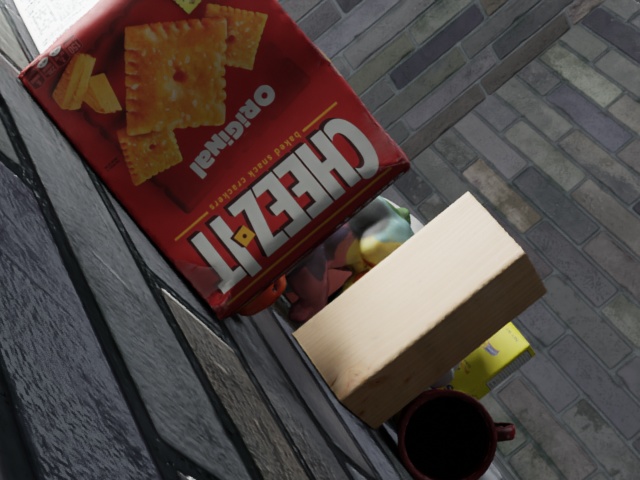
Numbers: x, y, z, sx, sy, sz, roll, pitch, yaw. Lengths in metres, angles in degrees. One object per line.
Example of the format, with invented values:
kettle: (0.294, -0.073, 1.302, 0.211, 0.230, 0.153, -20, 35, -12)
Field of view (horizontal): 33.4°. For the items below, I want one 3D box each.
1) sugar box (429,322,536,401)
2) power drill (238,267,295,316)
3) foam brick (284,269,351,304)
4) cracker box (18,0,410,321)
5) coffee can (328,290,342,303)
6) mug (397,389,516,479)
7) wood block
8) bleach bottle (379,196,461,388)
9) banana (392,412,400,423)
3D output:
sugar box: (0.162, 0.156, 1.294, 0.093, 0.176, 0.048, 51, 0, 32)
power drill: (-0.086, -0.022, 0.841, 0.184, 0.057, 0.187, 54, 5, 6)
foam brick: (-0.002, 0.043, 1.166, 0.051, 0.078, 0.053, 51, 4, 3)
cracker box: (-0.068, -0.079, 0.708, 0.214, 0.164, 0.072, 50, 5, 2)
coffee can: (0.052, 0.081, 1.278, 0.103, 0.103, 0.140, 50, 2, 0)
mug: (0.129, 0.186, 1.030, 0.081, 0.117, 0.093, 110, -26, -87)
wood block: (0.093, 0.067, 0.975, 0.091, 0.206, 0.090, 52, 3, 36)
bleach bottle: (0.090, 0.056, 1.108, 0.102, 0.068, 0.251, 30, 25, -25)
banana: (0.119, 0.222, 1.219, 0.197, 0.037, 0.070, 51, -16, -13)
